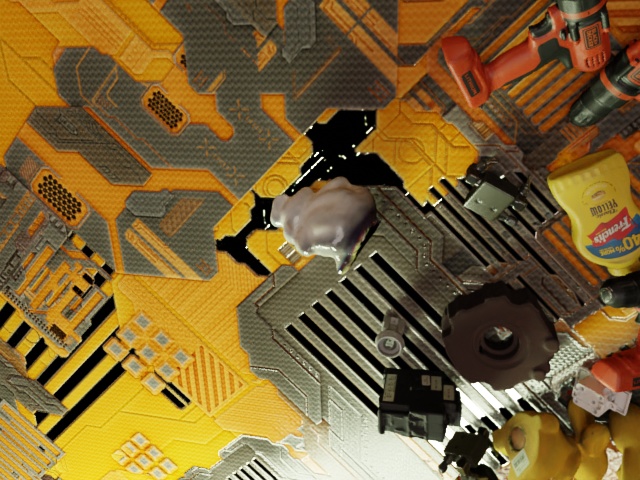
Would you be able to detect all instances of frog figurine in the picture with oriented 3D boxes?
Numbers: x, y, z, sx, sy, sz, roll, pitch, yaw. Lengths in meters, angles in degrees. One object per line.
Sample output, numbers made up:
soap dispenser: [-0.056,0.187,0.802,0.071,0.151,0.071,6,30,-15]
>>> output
frog figurine: [0.002,-0.039,0.782,0.160,0.121,0.138,31,82,10]
